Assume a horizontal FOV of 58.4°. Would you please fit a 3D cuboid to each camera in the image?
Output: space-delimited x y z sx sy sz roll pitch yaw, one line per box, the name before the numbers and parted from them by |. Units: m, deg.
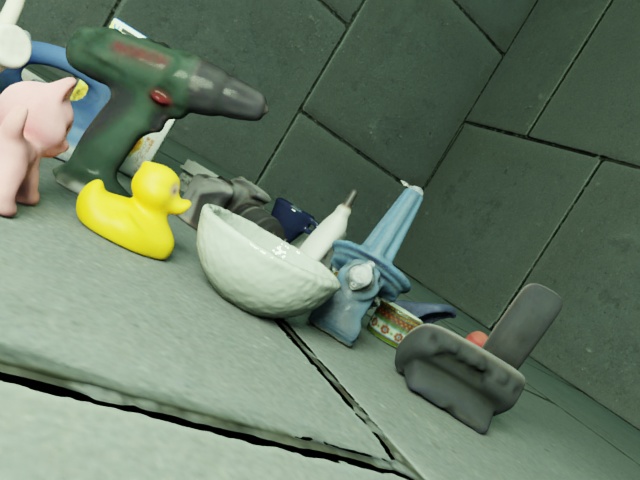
camera | -0.123 -0.039 0.894 0.136 0.101 0.144 34 5 36

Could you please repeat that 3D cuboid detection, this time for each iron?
iron | -0.366 -0.199 0.761 0.118 0.141 0.259 34 5 33

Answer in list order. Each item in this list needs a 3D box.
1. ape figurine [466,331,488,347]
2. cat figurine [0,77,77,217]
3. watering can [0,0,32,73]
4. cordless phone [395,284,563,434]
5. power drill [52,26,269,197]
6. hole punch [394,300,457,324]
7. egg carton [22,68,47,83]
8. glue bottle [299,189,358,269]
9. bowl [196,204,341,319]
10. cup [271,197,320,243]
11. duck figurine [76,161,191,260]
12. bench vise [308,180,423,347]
ape figurine | 0.209 0.172 0.824 0.077 0.092 0.076 33 4 28
cat figurine | -0.247 -0.091 0.479 0.067 0.117 0.127 30 4 -19
watering can | -0.350 -0.205 0.562 0.173 0.194 0.101 31 4 3
cordless phone | 0.190 0.117 0.686 0.148 0.185 0.094 31 4 -7
power drill | -0.204 -0.134 0.671 0.230 0.208 0.075 31 4 -6
hole punch | 0.181 0.138 1.043 0.100 0.091 0.109 33 5 31
egg carton | -0.488 -0.241 0.879 0.107 0.069 0.151 32 4 16
glue bottle | 0.008 0.003 0.820 0.037 0.173 0.078 33 4 22
bowl | -0.065 0.034 0.602 0.167 0.074 0.167 31 4 -2
cup | -0.061 -0.022 1.186 0.117 0.095 0.092 33 4 25
duck figurine | -0.179 -0.038 0.570 0.105 0.086 0.077 29 4 -29
bench vise | 0.082 0.027 0.736 0.122 0.219 0.207 30 4 -11
